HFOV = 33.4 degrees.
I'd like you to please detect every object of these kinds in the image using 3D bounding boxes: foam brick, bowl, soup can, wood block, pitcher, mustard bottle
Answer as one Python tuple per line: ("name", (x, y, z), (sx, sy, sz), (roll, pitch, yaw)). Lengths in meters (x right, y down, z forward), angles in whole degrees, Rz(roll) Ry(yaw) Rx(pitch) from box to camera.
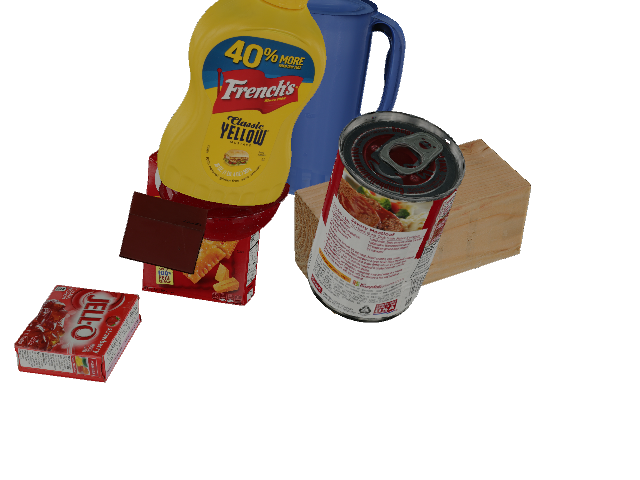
("foam brick", (-0.156, -0.007, 1.063), (0.078, 0.051, 0.053), (15, 26, -9))
("bowl", (-0.119, -0.044, 1.328), (0.162, 0.055, 0.162), (0, 30, 0))
("soup can", (0.034, -0.011, 0.590), (0.068, 0.068, 0.102), (0, -43, -14))
("wood block", (0.086, -0.016, 1.025), (0.205, 0.090, 0.091), (-17, 41, -21))
("pitcher", (0.003, -0.180, 1.318), (0.144, 0.243, 0.149), (-9, 28, -28))
("mustard bottle", (-0.048, -0.117, 0.756), (0.096, 0.192, 0.058), (9, 34, -19))

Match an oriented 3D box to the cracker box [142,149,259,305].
("cracker box", (-0.175, -0.019, 1.588), (0.164, 0.214, 0.072), (9, 19, 9))

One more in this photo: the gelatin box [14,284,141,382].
("gelatin box", (-0.193, 0.073, 0.858), (0.073, 0.030, 0.089), (7, 32, 9))
